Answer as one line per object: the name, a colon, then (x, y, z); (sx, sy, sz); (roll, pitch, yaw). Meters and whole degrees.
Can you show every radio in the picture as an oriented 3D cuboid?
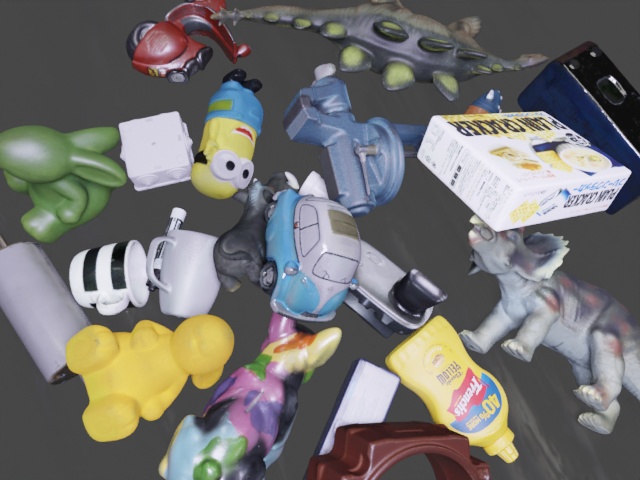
radio: (0.399, -0.160, 0.771); (0.073, 0.131, 0.229); (-32, 77, -12)

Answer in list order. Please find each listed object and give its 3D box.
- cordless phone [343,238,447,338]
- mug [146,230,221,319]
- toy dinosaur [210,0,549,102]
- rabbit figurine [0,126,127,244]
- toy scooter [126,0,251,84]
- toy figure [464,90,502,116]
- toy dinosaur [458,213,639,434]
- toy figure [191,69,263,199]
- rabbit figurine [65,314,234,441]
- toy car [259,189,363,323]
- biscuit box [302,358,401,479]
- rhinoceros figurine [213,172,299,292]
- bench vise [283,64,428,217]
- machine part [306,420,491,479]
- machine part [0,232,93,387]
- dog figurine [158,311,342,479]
cordless phone: (0.079, 0.048, 0.654); (0.147, 0.184, 0.089); (40, 79, 8)
mug: (-0.170, 0.045, 0.679); (0.081, 0.109, 0.107); (1, 78, 33)
toy dinosaur: (0.095, -0.278, 0.747); (0.472, 0.105, 0.199); (7, 32, -4)
rabbit figurine: (-0.323, -0.081, 0.669); (0.159, 0.170, 0.121); (-14, 75, -8)
toy scooter: (-0.184, -0.291, 0.798); (0.135, 0.075, 0.184); (39, 69, 6)
toy figure: (0.231, -0.154, 0.791); (0.058, 0.064, 0.154); (15, 73, 9)
toy dinosaur: (0.331, 0.111, 0.696); (0.405, 0.131, 0.192); (35, 74, 0)
toy figure: (-0.126, -0.143, 0.749); (0.082, 0.089, 0.180); (14, 69, -23)
rabbit figurine: (-0.170, 0.142, 0.618); (0.173, 0.162, 0.122); (-27, 71, 11)
toy car: (-0.001, 0.008, 0.616); (0.109, 0.103, 0.161); (19, 57, -38)
biscuit box: (0.030, 0.248, 0.651); (0.059, 0.062, 0.202); (26, 73, 3)
rhinoceros figurine: (-0.080, -0.017, 0.694); (0.073, 0.112, 0.190); (-8, 33, 29)
bench vise: (0.074, -0.140, 0.753); (0.240, 0.128, 0.224); (-5, 62, -28)
machine part: (0.087, 0.306, 0.583); (0.201, 0.087, 0.201); (8, 83, -26)
machine part: (-0.341, 0.088, 0.664); (0.079, 0.079, 0.243); (-36, 80, -14)
dog figurine: (-0.067, 0.175, 0.613); (0.109, 0.191, 0.219); (31, 88, 12)
